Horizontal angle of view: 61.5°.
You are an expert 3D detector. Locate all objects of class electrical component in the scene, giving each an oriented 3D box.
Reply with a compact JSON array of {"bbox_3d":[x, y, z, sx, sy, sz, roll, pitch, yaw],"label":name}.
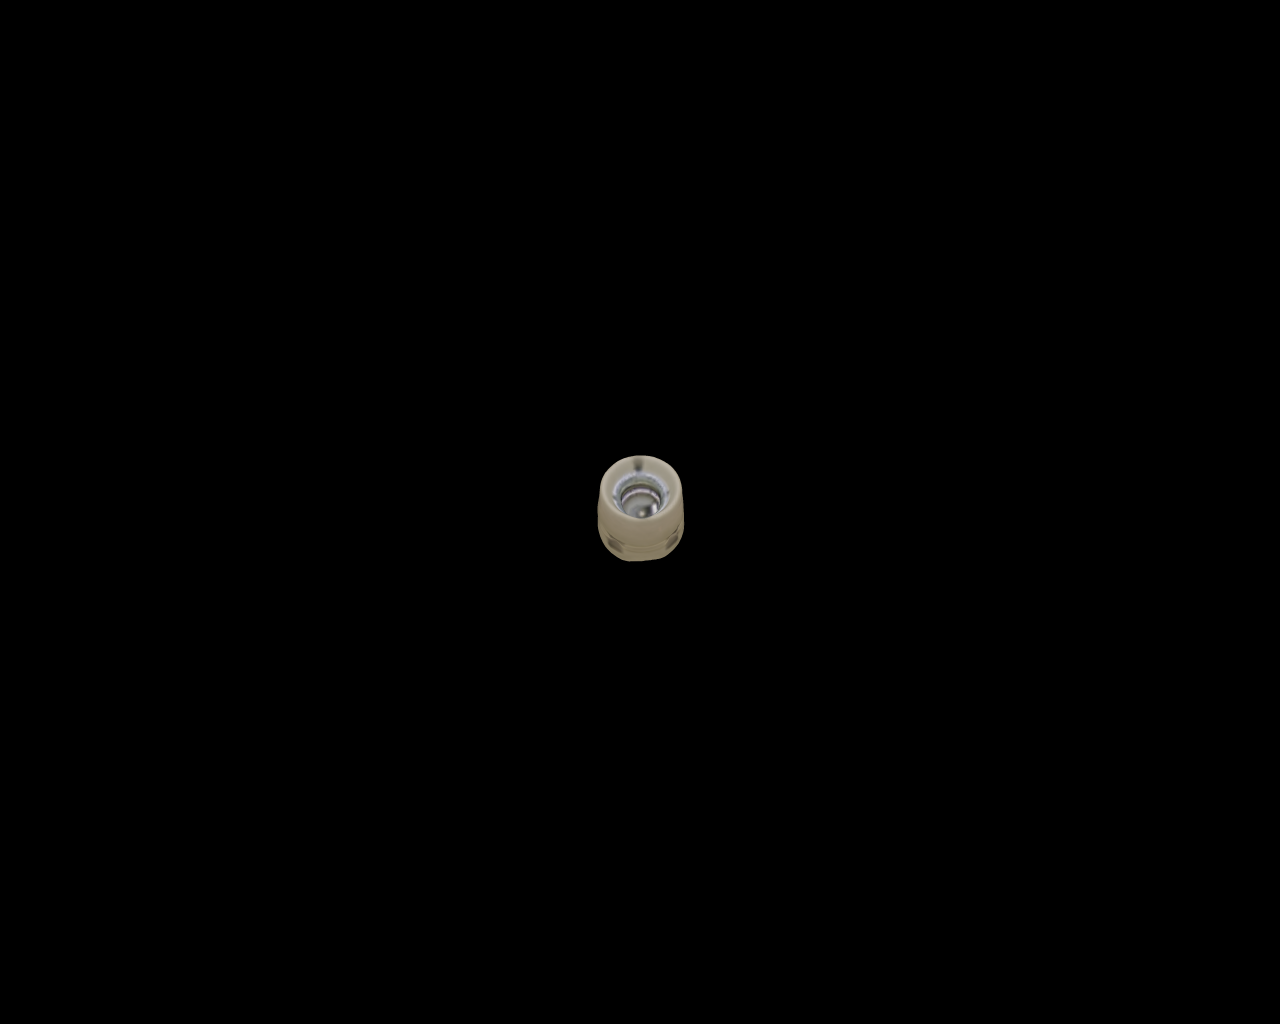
[{"bbox_3d":[0.001,-0.003,0.650,0.055,0.055,0.047,0,-32,0],"label":"electrical component"}]
